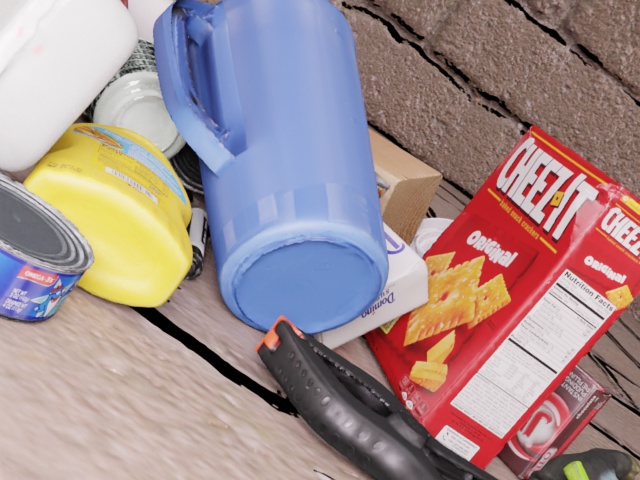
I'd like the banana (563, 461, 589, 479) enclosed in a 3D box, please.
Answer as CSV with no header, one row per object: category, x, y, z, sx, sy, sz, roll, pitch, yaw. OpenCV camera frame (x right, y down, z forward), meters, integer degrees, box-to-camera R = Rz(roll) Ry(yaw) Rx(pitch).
banana,0.145,0.192,0.584,0.069,0.037,0.197,50,19,1

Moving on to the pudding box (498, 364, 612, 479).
pudding box,0.153,0.117,0.826,0.039,0.090,0.114,28,12,-48

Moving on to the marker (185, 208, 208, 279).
marker,-0.087,0.001,0.732,0.020,0.020,0.121,35,11,-12

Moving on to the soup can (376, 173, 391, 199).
soup can,0.003,-0.026,0.915,0.068,0.102,0.068,36,10,-8

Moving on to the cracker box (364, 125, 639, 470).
cracker box,0.134,0.035,0.770,0.072,0.214,0.164,34,11,-21

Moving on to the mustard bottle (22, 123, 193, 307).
mustard bottle,-0.122,-0.027,0.634,0.096,0.058,0.191,32,12,-15

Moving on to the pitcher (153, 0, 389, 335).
pitcher,-0.032,-0.061,0.735,0.149,0.145,0.243,-6,46,-4

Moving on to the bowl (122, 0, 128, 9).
bowl,-0.219,-0.157,0.754,0.162,0.161,0.055,38,-33,8

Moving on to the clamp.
clamp,0.050,0.121,0.611,0.210,0.036,0.164,42,10,23

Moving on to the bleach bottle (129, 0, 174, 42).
bleach bottle,-0.196,-0.228,0.962,0.251,0.068,0.102,37,8,5

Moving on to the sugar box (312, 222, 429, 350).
sugar box,-0.005,0.001,0.801,0.176,0.093,0.048,44,-29,44

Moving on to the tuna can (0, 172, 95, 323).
tuna can,-0.150,0.000,0.492,0.086,0.034,0.086,35,10,-8

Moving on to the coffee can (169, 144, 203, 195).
coffee can,-0.061,-0.082,0.951,0.103,0.103,0.140,41,11,20

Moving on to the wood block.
wood block,0.005,-0.074,1.061,0.206,0.090,0.090,36,25,27
